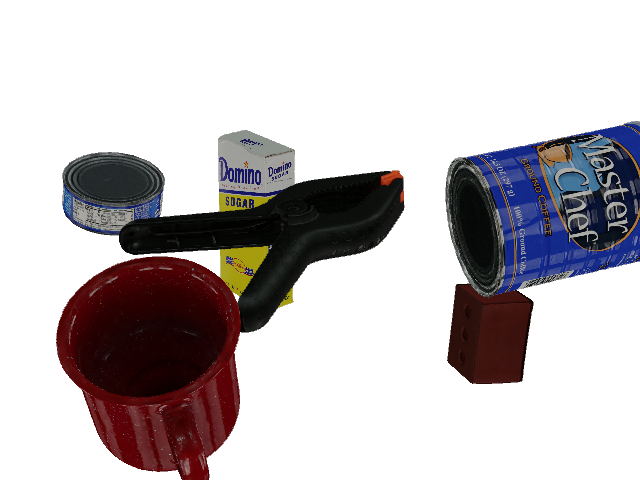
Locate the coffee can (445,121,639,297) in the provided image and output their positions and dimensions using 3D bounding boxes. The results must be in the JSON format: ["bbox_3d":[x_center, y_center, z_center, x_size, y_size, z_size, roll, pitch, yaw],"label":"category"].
[{"bbox_3d":[0.174,-0.023,0.772,0.140,0.103,0.103,-12,2,-11],"label":"coffee can"}]

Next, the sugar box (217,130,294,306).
[{"bbox_3d":[-0.070,-0.022,1.146,0.048,0.176,0.093,-18,28,-34],"label":"sugar box"}]

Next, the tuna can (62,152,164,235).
[{"bbox_3d":[-0.177,-0.040,0.914,0.086,0.034,0.086,7,33,-5],"label":"tuna can"}]

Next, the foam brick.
[{"bbox_3d":[0.149,0.081,0.942,0.051,0.078,0.053,-3,18,-20],"label":"foam brick"}]

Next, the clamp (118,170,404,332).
[{"bbox_3d":[-0.028,-0.009,0.765,0.209,0.036,0.165,-27,36,-37],"label":"clamp"}]

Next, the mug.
[{"bbox_3d":[-0.081,0.078,0.560,0.093,0.117,0.081,-19,-38,-15],"label":"mug"}]
